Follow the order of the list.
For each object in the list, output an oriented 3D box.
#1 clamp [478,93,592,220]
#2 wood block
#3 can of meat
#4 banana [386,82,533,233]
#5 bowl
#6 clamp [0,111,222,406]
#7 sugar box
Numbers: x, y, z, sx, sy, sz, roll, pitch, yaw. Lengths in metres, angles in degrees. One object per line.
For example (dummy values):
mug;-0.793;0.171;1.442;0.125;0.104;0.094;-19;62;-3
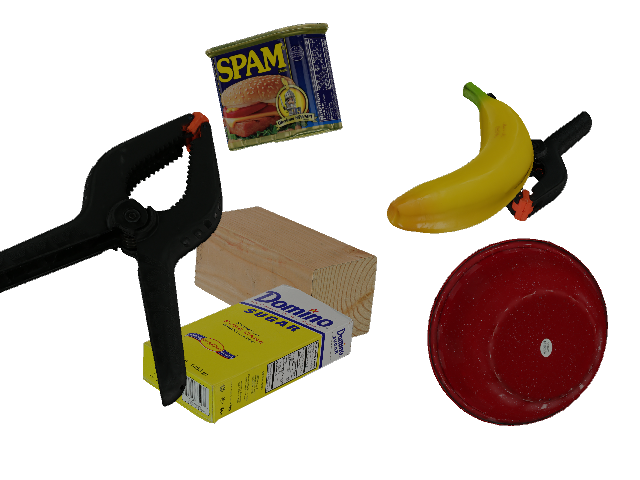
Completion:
clamp;0.206;-0.092;1.100;0.120;0.039;0.171;14;45;16
wood block;-0.043;0.036;1.181;0.090;0.090;0.206;-10;23;-40
can of meat;-0.036;-0.121;0.856;0.102;0.084;0.057;-8;6;35
banana;0.104;-0.048;0.716;0.070;0.037;0.197;17;34;13
bowl;0.172;0.081;0.874;0.162;0.162;0.055;0;8;-12
clamp;-0.118;0.002;0.705;0.164;0.209;0.036;30;-31;9
sugar box;-0.062;0.096;0.957;0.093;0.048;0.175;26;35;35
